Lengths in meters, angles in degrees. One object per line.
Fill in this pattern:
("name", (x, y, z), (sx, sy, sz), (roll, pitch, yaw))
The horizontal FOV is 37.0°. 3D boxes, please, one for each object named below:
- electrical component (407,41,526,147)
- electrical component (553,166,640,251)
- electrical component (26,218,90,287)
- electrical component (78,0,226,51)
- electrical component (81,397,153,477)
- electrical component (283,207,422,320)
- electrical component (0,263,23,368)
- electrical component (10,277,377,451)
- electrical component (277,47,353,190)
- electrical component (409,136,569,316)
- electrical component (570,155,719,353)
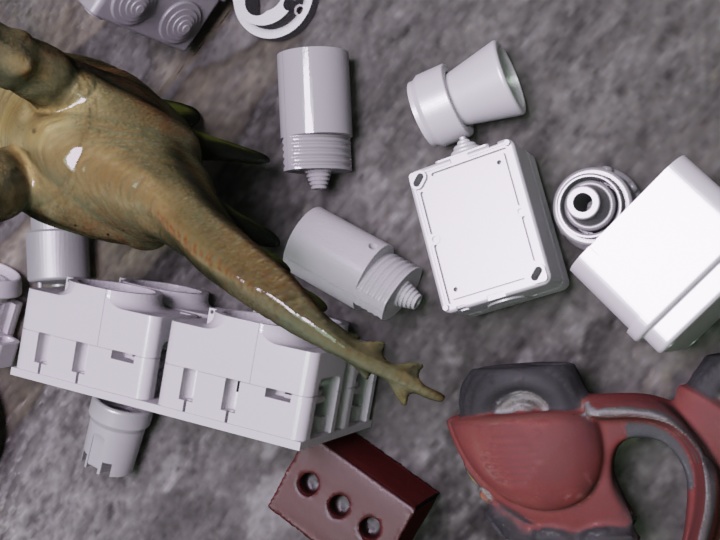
("electrical component", (0.060, -0.099, 0.609), (0.055, 0.045, 0.045), (-21, 82, 20))
("electrical component", (0.124, -0.034, 0.574), (0.048, 0.062, 0.048), (0, 89, 21))
("electrical component", (-0.200, -0.024, 0.711), (0.040, 0.040, 0.078), (-4, 88, 21))
("electrical component", (-0.144, -0.185, 0.660), (0.099, 0.100, 0.048), (47, 109, 27))
("electrical component", (-0.158, 0.105, 0.694), (0.040, 0.040, 0.046), (22, 103, 20))
("electrical component", (0.000, 0.000, 0.632), (0.081, 0.043, 0.043), (29, 99, 19))
("electrical component", (-0.263, 0.024, 0.726), (0.078, 0.058, 0.057), (23, 100, 20))
("electrical component", (-0.092, 0.048, 0.634), (0.186, 0.105, 0.060), (11, 93, 21))
("electrical component", (-0.026, -0.089, 0.643), (0.043, 0.043, 0.081), (-3, 89, 21))
("electrical component", (0.072, -0.027, 0.598), (0.062, 0.061, 0.096), (-18, 78, 21))
("electrical component", (0.160, -0.004, 0.533), (0.078, 0.113, 0.057), (-47, 71, 14))
